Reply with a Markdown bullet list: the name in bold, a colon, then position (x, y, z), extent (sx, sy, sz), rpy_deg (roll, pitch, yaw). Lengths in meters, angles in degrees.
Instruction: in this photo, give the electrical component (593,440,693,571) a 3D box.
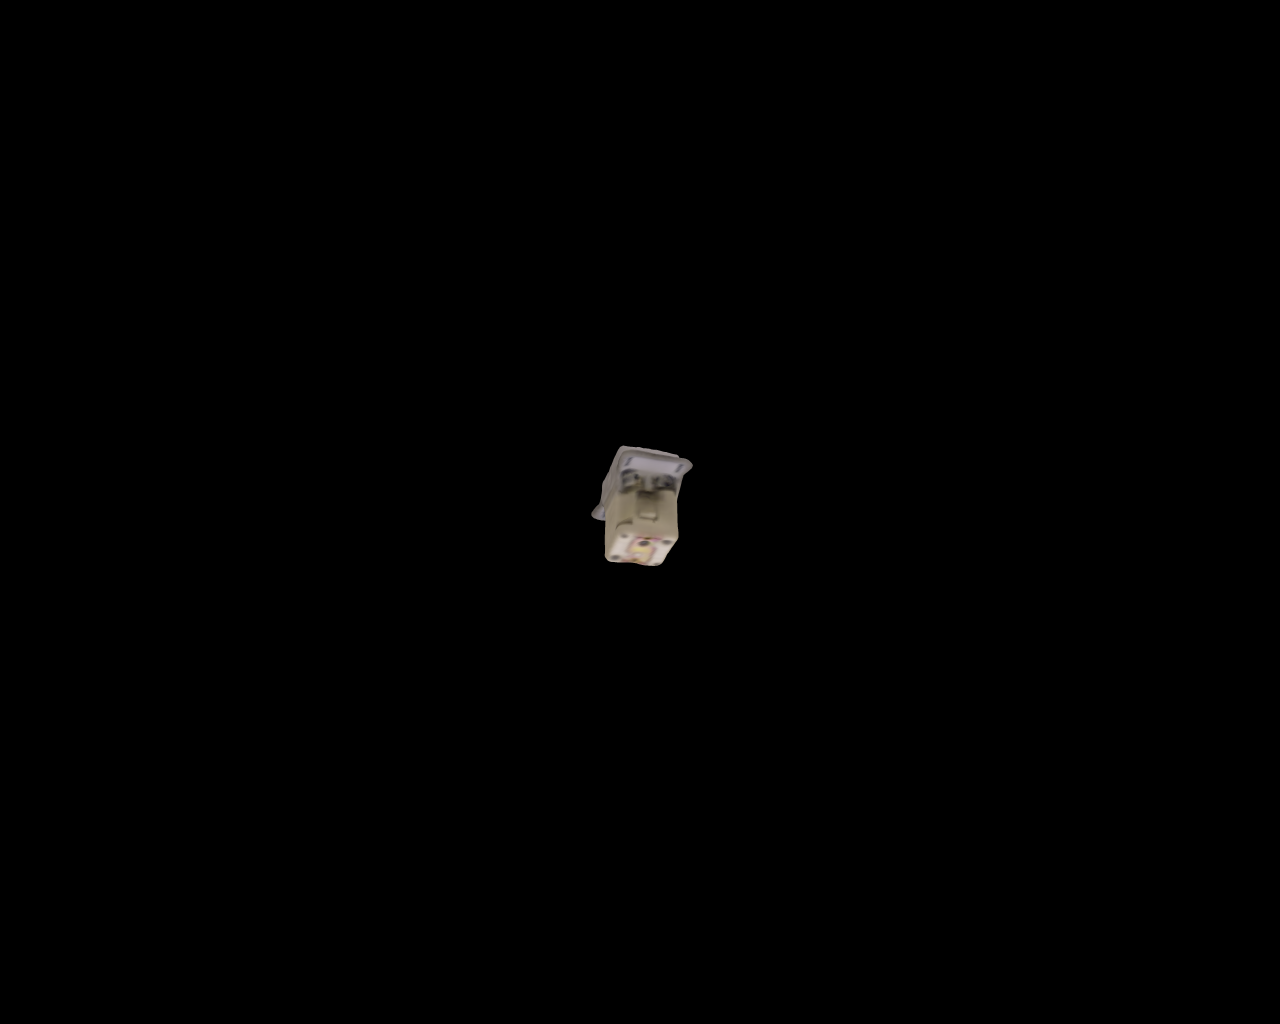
- **electrical component**: position (0.001, -0.003, 0.650), extent (0.042, 0.064, 0.081), rpy_deg (8, -31, -13)
